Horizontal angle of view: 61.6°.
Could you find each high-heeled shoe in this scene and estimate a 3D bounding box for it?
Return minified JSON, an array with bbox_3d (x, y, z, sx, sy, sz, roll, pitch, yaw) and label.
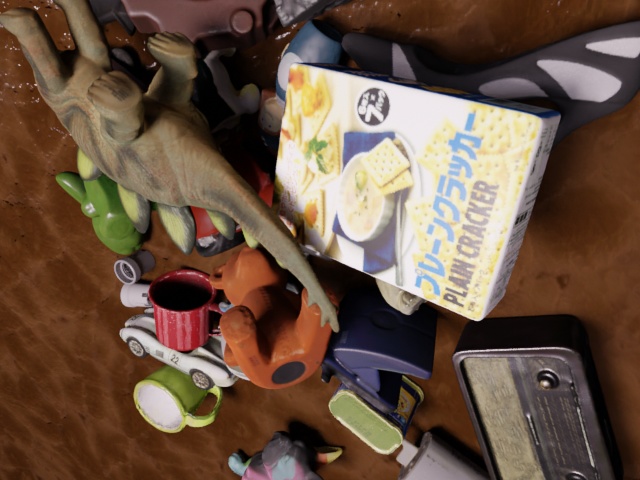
[{"bbox_3d":[0.146,-0.168,0.468,0.249,0.086,0.145,33,117,9],"label":"high-heeled shoe"}]

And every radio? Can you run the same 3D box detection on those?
[{"bbox_3d":[0.243,0.198,0.591,0.131,0.073,0.229,-12,107,31],"label":"radio"}]

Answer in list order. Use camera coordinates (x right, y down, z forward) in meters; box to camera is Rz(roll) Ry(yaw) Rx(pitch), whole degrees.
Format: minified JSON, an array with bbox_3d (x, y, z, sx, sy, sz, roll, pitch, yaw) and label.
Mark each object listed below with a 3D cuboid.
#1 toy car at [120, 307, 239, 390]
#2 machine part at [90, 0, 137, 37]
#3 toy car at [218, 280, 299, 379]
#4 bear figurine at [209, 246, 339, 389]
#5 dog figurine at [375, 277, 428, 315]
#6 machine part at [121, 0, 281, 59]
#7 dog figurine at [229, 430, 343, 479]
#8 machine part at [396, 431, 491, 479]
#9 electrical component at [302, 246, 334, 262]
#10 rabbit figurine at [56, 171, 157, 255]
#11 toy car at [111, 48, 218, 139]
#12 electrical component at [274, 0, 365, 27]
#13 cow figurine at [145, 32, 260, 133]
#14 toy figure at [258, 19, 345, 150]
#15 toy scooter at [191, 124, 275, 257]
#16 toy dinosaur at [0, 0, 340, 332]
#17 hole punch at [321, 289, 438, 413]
[{"bbox_3d":[-0.204,0.157,0.802,0.202,0.073,0.056,21,125,17],"label":"toy car"},{"bbox_3d":[-0.237,-0.272,0.622,0.139,0.039,0.084,2,78,35],"label":"machine part"},{"bbox_3d":[-0.085,0.129,0.711,0.109,0.103,0.161,14,117,22],"label":"toy car"},{"bbox_3d":[-0.060,0.058,0.593,0.120,0.196,0.131,-13,136,-12],"label":"bear figurine"},{"bbox_3d":[0.074,-0.030,0.568,0.191,0.121,0.172,48,123,17],"label":"dog figurine"},{"bbox_3d":[-0.114,-0.265,0.512,0.179,0.056,0.179,0,95,-3],"label":"machine part"},{"bbox_3d":[-0.052,0.381,0.813,0.219,0.108,0.191,-26,99,31],"label":"dog figurine"},{"bbox_3d":[0.189,0.322,0.678,0.243,0.079,0.079,35,124,9],"label":"machine part"},{"bbox_3d":[-0.001,-0.002,0.653,0.063,0.021,0.093,20,121,17],"label":"electrical component"},{"bbox_3d":[-0.279,-0.047,0.722,0.159,0.121,0.170,43,140,7],"label":"rabbit figurine"},{"bbox_3d":[-0.217,-0.159,0.646,0.202,0.089,0.053,36,143,8],"label":"toy car"},{"bbox_3d":[-0.013,-0.257,0.467,0.058,0.134,0.114,-10,107,55],"label":"electrical component"},{"bbox_3d":[-0.140,-0.198,0.585,0.068,0.098,0.167,-17,103,38],"label":"cow figurine"},{"bbox_3d":[-0.029,-0.157,0.574,0.154,0.058,0.064,-54,45,36],"label":"toy figure"},{"bbox_3d":[-0.105,-0.059,0.647,0.184,0.075,0.135,-16,100,33],"label":"toy scooter"},{"bbox_3d":[-0.155,-0.090,0.506,0.472,0.105,0.198,39,150,23],"label":"toy dinosaur"},{"bbox_3d":[0.069,0.113,0.611,0.116,0.142,0.092,34,127,-8],"label":"hole punch"}]
